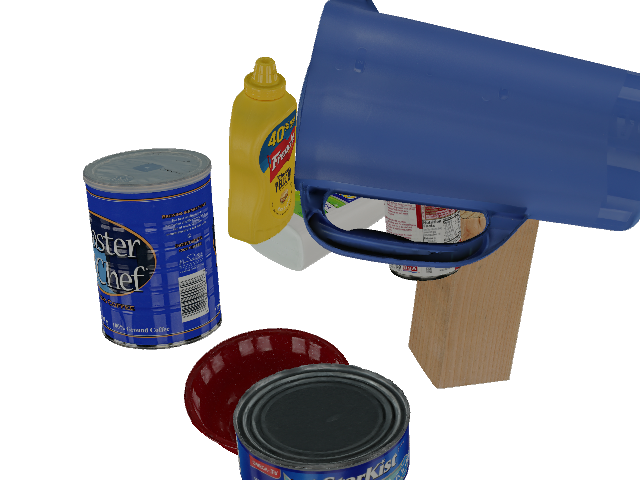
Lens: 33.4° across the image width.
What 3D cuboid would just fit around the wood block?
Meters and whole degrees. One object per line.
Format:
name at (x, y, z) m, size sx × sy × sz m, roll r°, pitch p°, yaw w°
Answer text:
wood block at (0.160, 0.045, 1.140) m, size 0.090 × 0.206 × 0.090 m, roll -4°, pitch 29°, yaw -16°

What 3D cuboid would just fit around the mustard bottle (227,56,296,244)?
mustard bottle at (-0.058, -0.097, 1.084) m, size 0.058 × 0.192 × 0.096 m, roll 19°, pitch 39°, yaw 21°

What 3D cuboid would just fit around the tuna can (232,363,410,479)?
tuna can at (0.001, 0.097, 0.521) m, size 0.086 × 0.034 × 0.086 m, roll -3°, pitch 26°, yaw 1°

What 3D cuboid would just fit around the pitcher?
pitcher at (0.104, -0.069, 0.733) m, size 0.243 × 0.149 × 0.145 m, roll 11°, pitch 36°, yaw 3°

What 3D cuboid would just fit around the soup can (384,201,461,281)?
soup can at (0.091, -0.023, 0.946) m, size 0.068 × 0.102 × 0.068 m, roll -5°, pitch 22°, yaw 2°

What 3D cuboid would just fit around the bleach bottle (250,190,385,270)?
bleach bottle at (0.030, -0.051, 1.340) m, size 0.103 × 0.068 × 0.250 m, roll 28°, pitch 43°, yaw 35°

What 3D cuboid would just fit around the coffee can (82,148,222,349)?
coffee can at (-0.136, 0.005, 0.881) m, size 0.103 × 0.140 × 0.103 m, roll -2°, pitch 21°, yaw 1°

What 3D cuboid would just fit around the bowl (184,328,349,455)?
bowl at (-0.047, 0.157, 1.022) m, size 0.162 × 0.055 × 0.162 m, roll -4°, pitch 37°, yaw 3°
